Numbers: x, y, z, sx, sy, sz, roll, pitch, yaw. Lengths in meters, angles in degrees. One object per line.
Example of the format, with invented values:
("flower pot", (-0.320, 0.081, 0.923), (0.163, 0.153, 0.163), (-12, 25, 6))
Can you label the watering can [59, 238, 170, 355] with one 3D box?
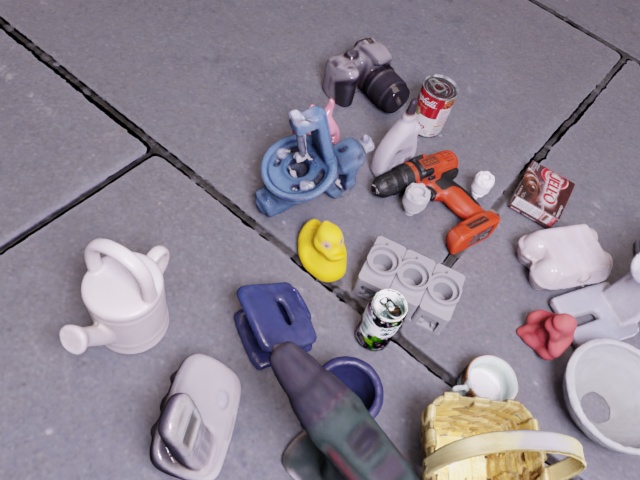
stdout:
("watering can", (-0.251, 0.071, 0.728), (0.101, 0.194, 0.173), (11, 56, -4))

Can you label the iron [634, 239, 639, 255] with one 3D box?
("iron", (0.627, 0.073, 0.932), (0.119, 0.141, 0.258), (-12, 60, -18))

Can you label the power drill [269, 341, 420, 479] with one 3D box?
("power drill", (0.015, 0.238, 0.662), (0.229, 0.208, 0.076), (42, 60, 17))

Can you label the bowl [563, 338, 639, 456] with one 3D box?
("bowl", (0.419, 0.232, 0.827), (0.167, 0.075, 0.167), (5, 56, -8))

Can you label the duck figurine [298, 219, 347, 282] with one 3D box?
("duck figurine", (0.008, 0.003, 0.889), (0.078, 0.086, 0.104), (-16, 62, -20))

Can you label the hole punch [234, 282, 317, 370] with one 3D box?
("hole punch", (-0.061, 0.110, 0.802), (0.101, 0.091, 0.108), (-18, 62, -21))

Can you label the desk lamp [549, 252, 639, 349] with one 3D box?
("desk lamp", (0.499, 0.069, 0.866), (0.203, 0.213, 0.117), (-14, 61, -19))

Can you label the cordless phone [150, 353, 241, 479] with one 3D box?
("cordless phone", (-0.146, 0.195, 0.673), (0.094, 0.185, 0.147), (12, 56, -3))

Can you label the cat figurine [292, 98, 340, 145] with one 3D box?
("cat figurine", (-0.006, -0.194, 0.996), (0.067, 0.118, 0.128), (27, 56, 7))

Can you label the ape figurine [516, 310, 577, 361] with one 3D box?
("ape figurine", (0.353, 0.137, 0.866), (0.076, 0.092, 0.078), (8, 56, -6))

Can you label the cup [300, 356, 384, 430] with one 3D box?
("cup", (0.020, 0.218, 0.745), (0.118, 0.095, 0.091), (-31, 67, -27))

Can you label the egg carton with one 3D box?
("egg carton", (0.410, 0.031, 0.960), (0.150, 0.069, 0.107), (-9, 59, -16))

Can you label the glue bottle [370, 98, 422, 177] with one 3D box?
("glue bottle", (0.139, -0.176, 0.979), (0.078, 0.173, 0.037), (-22, 64, -23))

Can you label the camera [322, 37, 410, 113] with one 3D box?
("camera", (0.099, -0.312, 1.104), (0.143, 0.101, 0.136), (-28, 66, -26))

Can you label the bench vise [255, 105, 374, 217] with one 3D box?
("bench vise", (-0.007, -0.146, 0.902), (0.121, 0.220, 0.208), (39, 59, 15))
